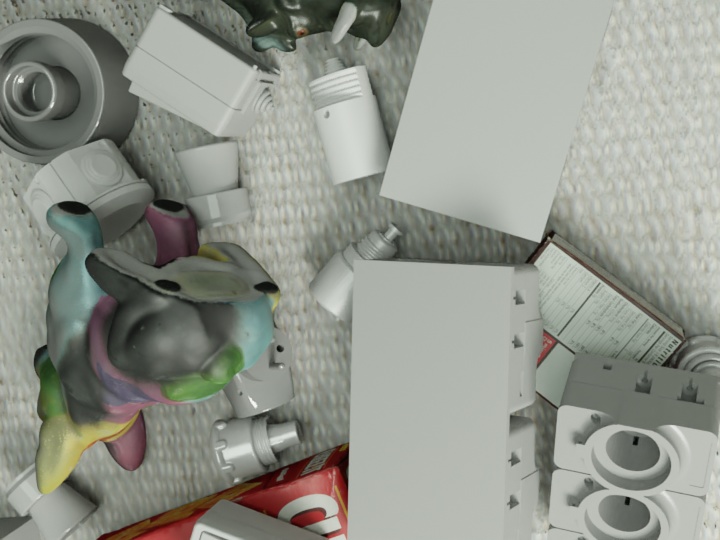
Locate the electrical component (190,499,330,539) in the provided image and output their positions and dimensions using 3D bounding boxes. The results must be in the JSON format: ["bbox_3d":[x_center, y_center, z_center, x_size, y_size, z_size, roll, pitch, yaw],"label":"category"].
[{"bbox_3d":[-0.064,0.197,0.687,0.096,0.061,0.061,19,97,9],"label":"electrical component"}]

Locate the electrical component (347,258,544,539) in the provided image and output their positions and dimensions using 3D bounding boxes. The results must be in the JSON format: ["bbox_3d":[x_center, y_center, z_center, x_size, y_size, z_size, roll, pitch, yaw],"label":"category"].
[{"bbox_3d":[0.054,0.087,0.681,0.105,0.060,0.186,3,94,29],"label":"electrical component"}]

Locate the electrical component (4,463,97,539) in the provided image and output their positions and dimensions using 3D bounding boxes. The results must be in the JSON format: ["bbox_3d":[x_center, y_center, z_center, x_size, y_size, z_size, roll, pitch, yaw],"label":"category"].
[{"bbox_3d":[-0.230,0.172,0.800,0.045,0.045,0.055,-44,86,13],"label":"electrical component"}]

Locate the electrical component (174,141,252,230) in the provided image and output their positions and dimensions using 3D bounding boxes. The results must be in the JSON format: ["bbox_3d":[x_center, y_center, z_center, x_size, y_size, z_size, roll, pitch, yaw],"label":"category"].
[{"bbox_3d":[-0.101,-0.058,0.743,0.045,0.045,0.055,-10,96,13],"label":"electrical component"}]

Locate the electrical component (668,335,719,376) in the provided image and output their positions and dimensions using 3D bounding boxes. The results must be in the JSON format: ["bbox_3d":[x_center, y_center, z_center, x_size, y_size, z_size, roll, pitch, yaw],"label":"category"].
[{"bbox_3d":[0.222,0.069,0.682,0.048,0.062,0.048,2,97,12],"label":"electrical component"}]

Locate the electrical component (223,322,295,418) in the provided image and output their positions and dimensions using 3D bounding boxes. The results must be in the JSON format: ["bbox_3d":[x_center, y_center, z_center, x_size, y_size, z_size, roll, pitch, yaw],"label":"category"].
[{"bbox_3d":[-0.071,0.058,0.738,0.043,0.079,0.077,-20,93,-27],"label":"electrical component"}]

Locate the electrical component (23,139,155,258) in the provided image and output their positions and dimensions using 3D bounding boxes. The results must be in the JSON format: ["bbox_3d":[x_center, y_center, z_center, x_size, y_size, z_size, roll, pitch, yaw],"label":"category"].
[{"bbox_3d":[-0.188,-0.049,0.746,0.080,0.080,0.051,-37,83,14],"label":"electrical component"}]

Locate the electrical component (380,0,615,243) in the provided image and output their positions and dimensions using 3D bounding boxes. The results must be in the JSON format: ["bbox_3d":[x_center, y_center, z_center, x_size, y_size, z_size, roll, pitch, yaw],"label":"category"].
[{"bbox_3d":[0.092,-0.124,0.686,0.105,0.060,0.186,17,100,9],"label":"electrical component"}]

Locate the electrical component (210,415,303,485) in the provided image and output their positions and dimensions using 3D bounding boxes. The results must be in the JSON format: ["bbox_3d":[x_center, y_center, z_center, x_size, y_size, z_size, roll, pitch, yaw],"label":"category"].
[{"bbox_3d":[-0.072,0.122,0.761,0.062,0.048,0.048,-17,93,7],"label":"electrical component"}]

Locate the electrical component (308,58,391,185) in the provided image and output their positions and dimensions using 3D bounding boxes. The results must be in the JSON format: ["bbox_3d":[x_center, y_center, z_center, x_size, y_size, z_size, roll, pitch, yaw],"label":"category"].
[{"bbox_3d":[-0.008,-0.101,0.719,0.043,0.043,0.081,-15,94,13],"label":"electrical component"}]

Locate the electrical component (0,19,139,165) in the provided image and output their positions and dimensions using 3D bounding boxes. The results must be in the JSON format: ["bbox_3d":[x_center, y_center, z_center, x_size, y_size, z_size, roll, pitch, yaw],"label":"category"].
[{"bbox_3d":[-0.217,-0.124,0.751,0.108,0.060,0.108,2,97,12],"label":"electrical component"}]

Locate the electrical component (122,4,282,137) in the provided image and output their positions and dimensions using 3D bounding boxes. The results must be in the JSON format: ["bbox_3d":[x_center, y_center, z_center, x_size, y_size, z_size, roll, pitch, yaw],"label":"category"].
[{"bbox_3d":[-0.102,-0.126,0.726,0.096,0.062,0.061,34,102,6],"label":"electrical component"}]

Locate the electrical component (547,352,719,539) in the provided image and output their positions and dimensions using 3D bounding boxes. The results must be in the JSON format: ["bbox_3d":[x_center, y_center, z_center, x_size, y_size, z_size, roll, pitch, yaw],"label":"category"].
[{"bbox_3d":[0.167,0.135,0.667,0.089,0.061,0.150,9,124,17],"label":"electrical component"}]

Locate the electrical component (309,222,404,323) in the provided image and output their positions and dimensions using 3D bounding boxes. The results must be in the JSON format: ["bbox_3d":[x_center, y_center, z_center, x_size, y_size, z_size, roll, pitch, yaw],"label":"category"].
[{"bbox_3d":[0.000,0.000,0.731,0.040,0.040,0.078,42,103,4],"label":"electrical component"}]
